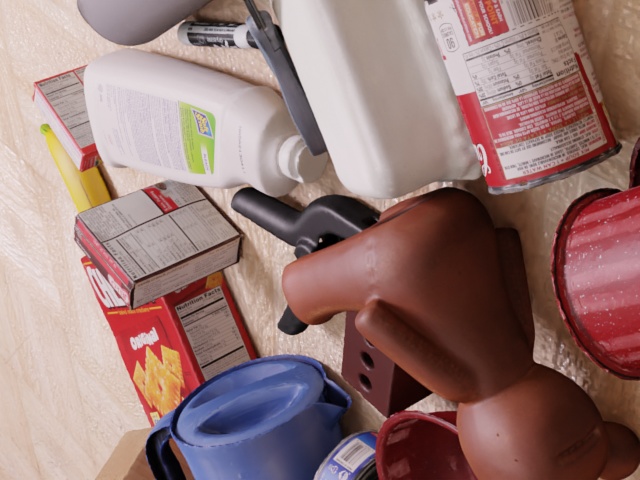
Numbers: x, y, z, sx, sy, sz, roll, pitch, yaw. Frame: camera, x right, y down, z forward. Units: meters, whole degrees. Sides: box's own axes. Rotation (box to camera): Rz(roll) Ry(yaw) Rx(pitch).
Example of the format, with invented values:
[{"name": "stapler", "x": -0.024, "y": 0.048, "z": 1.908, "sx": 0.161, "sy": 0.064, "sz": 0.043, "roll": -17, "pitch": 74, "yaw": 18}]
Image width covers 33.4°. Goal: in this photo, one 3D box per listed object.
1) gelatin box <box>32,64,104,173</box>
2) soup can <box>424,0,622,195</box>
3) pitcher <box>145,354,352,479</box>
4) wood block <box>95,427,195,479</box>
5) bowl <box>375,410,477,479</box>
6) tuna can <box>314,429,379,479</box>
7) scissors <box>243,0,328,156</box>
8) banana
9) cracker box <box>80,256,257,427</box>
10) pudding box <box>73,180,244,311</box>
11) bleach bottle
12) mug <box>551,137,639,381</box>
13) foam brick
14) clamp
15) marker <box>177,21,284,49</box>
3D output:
[{"name": "gelatin box", "x": -0.201, "y": -0.112, "z": 0.945, "sx": 0.089, "sy": 0.073, "sz": 0.030, "roll": 53, "pitch": 148, "yaw": 17}, {"name": "soup can", "x": 0.098, "y": -0.081, "z": 0.519, "sx": 0.069, "sy": 0.068, "sz": 0.102, "roll": -7, "pitch": 106, "yaw": 58}, {"name": "pitcher", "x": -0.033, "y": 0.230, "z": 0.897, "sx": 0.149, "sy": 0.144, "sz": 0.243, "roll": 16, "pitch": 129, "yaw": 58}, {"name": "wood block", "x": -0.112, "y": 0.272, "z": 1.007, "sx": 0.206, "sy": 0.090, "sz": 0.091, "roll": 39, "pitch": 153, "yaw": -15}, {"name": "bowl", "x": 0.111, "y": 0.173, "z": 0.709, "sx": 0.162, "sy": 0.055, "sz": 0.162, "roll": 37, "pitch": 141, "yaw": 36}, {"name": "tuna can", "x": 0.034, "y": 0.190, "z": 0.810, "sx": 0.034, "sy": 0.086, "sz": 0.086, "roll": 27, "pitch": 134, "yaw": 42}, {"name": "scissors", "x": -0.025, "y": -0.106, "z": 0.633, "sx": 0.201, "sy": 0.016, "sz": 0.096, "roll": 43, "pitch": -158, "yaw": -81}, {"name": "banana", "x": -0.232, "y": -0.037, "z": 1.090, "sx": 0.198, "sy": 0.037, "sz": 0.070, "roll": 66, "pitch": 168, "yaw": -2}, {"name": "cracker box", "x": -0.135, "y": 0.097, "z": 1.008, "sx": 0.164, "sy": 0.072, "sz": 0.214, "roll": -11, "pitch": 103, "yaw": 58}, {"name": "pudding box", "x": -0.134, "y": -0.001, "z": 0.890, "sx": 0.090, "sy": 0.113, "sz": 0.039, "roll": 47, "pitch": 144, "yaw": 27}, {"name": "bleach bottle", "x": -0.086, "y": -0.079, "z": 0.808, "sx": 0.251, "sy": 0.068, "sz": 0.102, "roll": 23, "pitch": 132, "yaw": 45}, {"name": "mug", "x": 0.165, "y": 0.000, "z": 0.476, "sx": 0.082, "sy": 0.093, "sz": 0.117, "roll": -23, "pitch": 59, "yaw": 55}, {"name": "foam brick", "x": 0.051, "y": 0.071, "z": 0.726, "sx": 0.053, "sy": 0.051, "sz": 0.078, "roll": 39, "pitch": 142, "yaw": 35}, {"name": "clamp", "x": -0.005, "y": 0.001, "z": 0.770, "sx": 0.172, "sy": 0.039, "sz": 0.120, "roll": -26, "pitch": 95, "yaw": 53}, {"name": "marker", "x": -0.064, "y": -0.146, "z": 0.764, "sx": 0.121, "sy": 0.020, "sz": 0.020, "roll": 16, "pitch": 126, "yaw": 51}]
